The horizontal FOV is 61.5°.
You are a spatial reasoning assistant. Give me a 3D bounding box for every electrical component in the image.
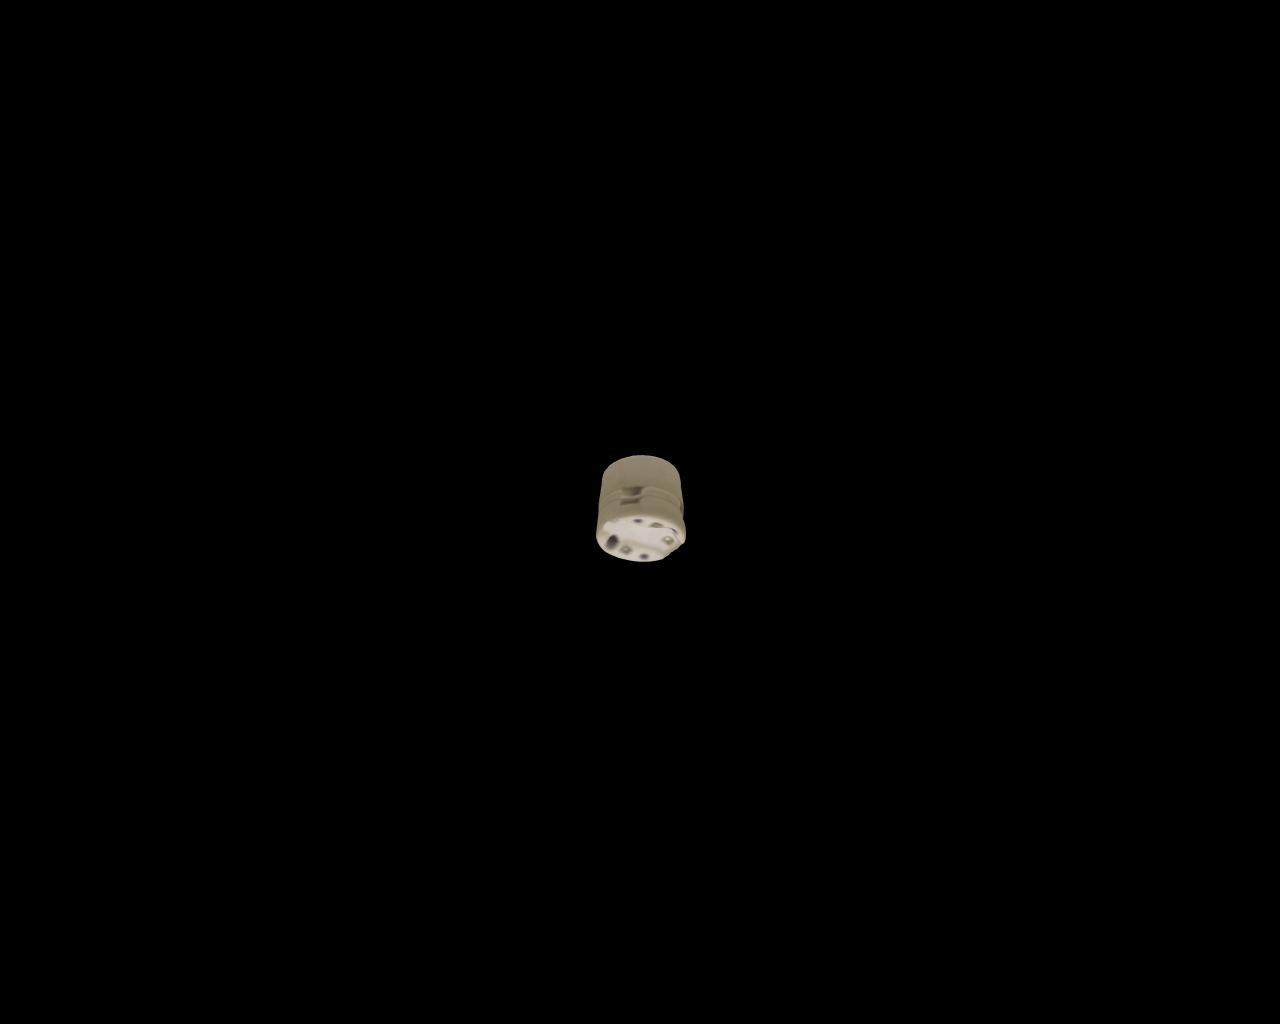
[{"bbox_3d":[0.001,-0.003,0.650,0.055,0.047,0.055,0,-34,0],"label":"electrical component"}]
